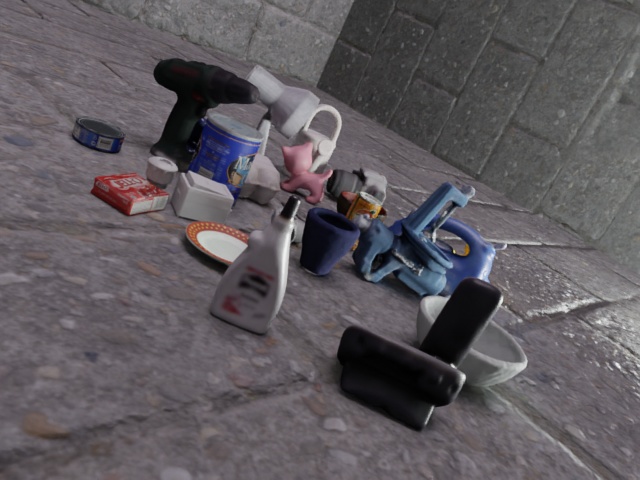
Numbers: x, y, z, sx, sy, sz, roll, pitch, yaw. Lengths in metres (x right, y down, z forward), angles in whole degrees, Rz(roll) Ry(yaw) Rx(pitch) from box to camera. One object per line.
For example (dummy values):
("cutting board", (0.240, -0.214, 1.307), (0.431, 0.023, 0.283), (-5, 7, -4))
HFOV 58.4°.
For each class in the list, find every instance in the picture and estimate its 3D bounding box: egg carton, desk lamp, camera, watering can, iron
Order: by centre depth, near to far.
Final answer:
("iron", (0.236, 0.010, 1.148), (0.257, 0.141, 0.119), (32, 19, 18))
("egg carton", (-0.143, -0.133, 1.150), (0.107, 0.069, 0.150), (15, 21, -29))
("desk lamp", (-0.131, -0.286, 1.349), (0.203, 0.213, 0.118), (21, 19, -13))
("watering can", (-0.009, -0.235, 1.404), (0.101, 0.194, 0.172), (9, 25, -41))
("camera", (0.089, -0.139, 1.420), (0.137, 0.101, 0.143), (20, 19, -18))

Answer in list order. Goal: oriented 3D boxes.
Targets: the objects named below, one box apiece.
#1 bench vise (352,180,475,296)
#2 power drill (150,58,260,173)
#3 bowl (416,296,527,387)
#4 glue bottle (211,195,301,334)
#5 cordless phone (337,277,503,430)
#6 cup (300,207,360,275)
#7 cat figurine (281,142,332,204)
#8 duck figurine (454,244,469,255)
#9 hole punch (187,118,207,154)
("bench vise", (0.168, -0.013, 0.999), (0.208, 0.219, 0.121), (12, 23, -35))
("power drill", (-0.236, -0.240, 1.094), (0.229, 0.208, 0.076), (33, 20, 19))
("bowl", (0.202, 0.155, 0.818), (0.167, 0.074, 0.167), (23, 19, -8))
("glue bottle", (-0.063, 0.024, 0.668), (0.078, 0.173, 0.037), (23, 19, -10))
("cordless phone", (0.112, 0.106, 0.659), (0.147, 0.185, 0.094), (24, 18, -4))
("cup", (0.009, 0.003, 0.941), (0.091, 0.095, 0.118), (27, 18, 3))
("cat figurine", (-0.034, -0.160, 1.287), (0.128, 0.117, 0.067), (26, 18, 0))
("duck figurine", (0.336, 0.037, 1.296), (0.105, 0.086, 0.077), (20, 19, -18))
("hole punch", (-0.256, -0.236, 1.243), (0.101, 0.091, 0.108), (6, 27, -46))
